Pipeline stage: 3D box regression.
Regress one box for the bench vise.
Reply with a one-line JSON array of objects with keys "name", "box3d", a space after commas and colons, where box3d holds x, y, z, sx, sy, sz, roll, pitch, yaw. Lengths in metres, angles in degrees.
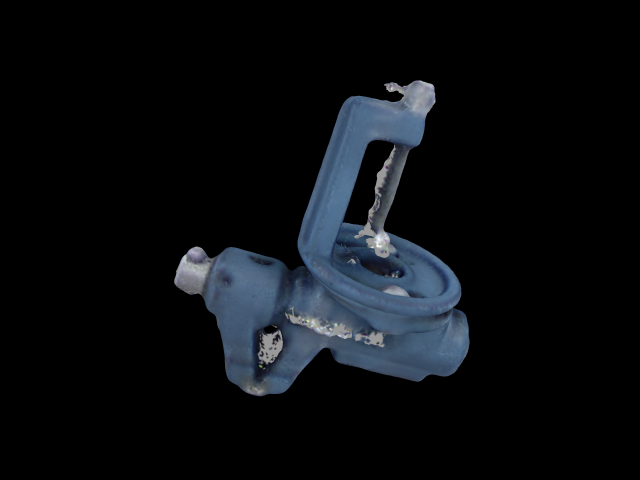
[{"name": "bench vise", "box3d": [0.007, 0.006, 0.389, 0.208, 0.220, 0.121, -7, 25, -16]}]
